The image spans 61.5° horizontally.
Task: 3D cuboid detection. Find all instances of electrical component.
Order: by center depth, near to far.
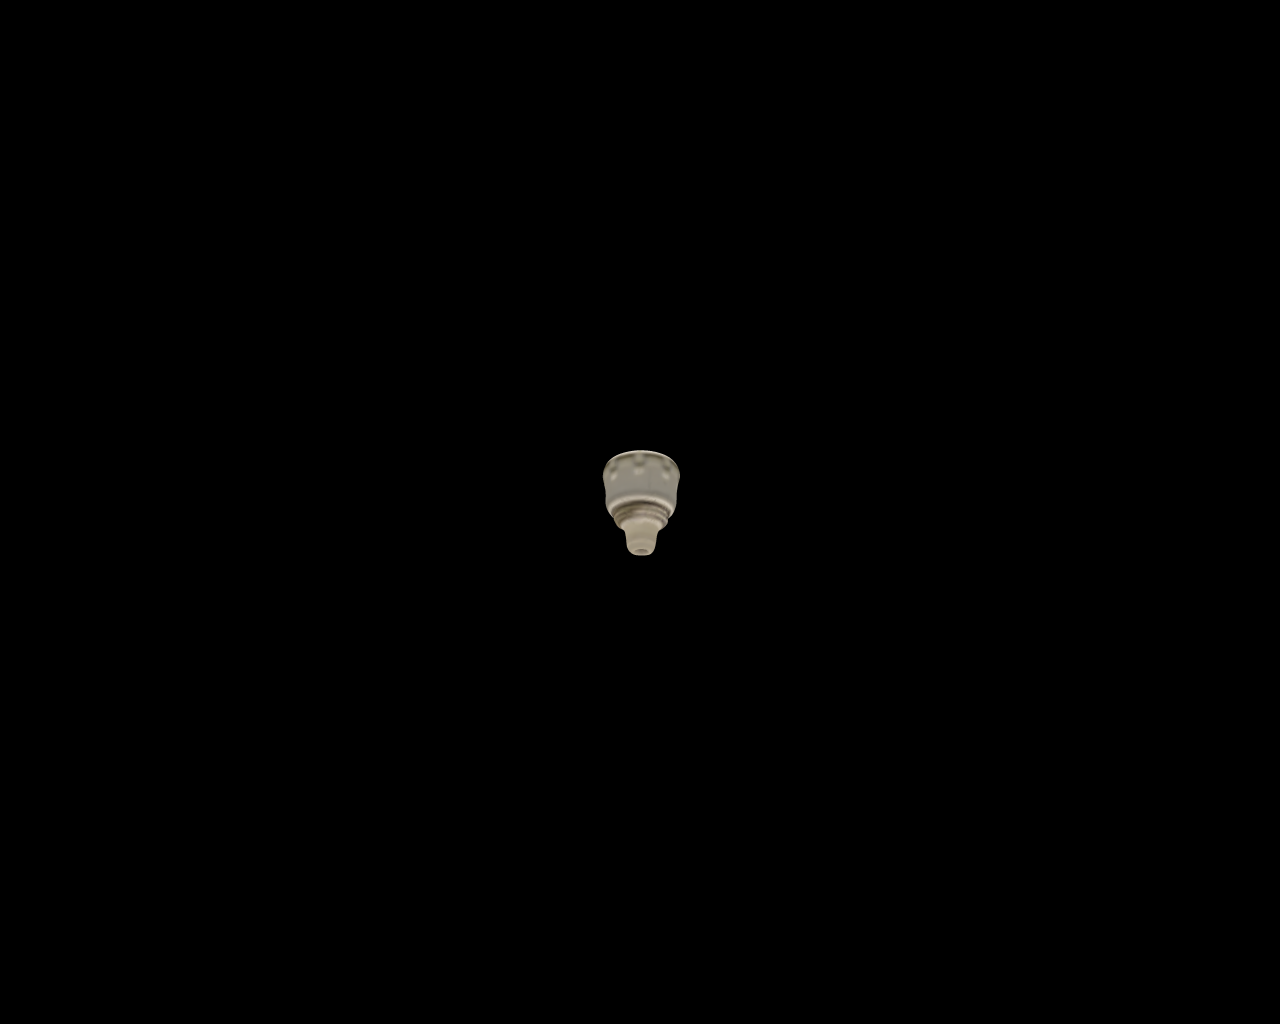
[{"bbox_3d":[0.001,-0.003,0.650,0.048,0.062,0.048,0,-26,0],"label":"electrical component"}]
